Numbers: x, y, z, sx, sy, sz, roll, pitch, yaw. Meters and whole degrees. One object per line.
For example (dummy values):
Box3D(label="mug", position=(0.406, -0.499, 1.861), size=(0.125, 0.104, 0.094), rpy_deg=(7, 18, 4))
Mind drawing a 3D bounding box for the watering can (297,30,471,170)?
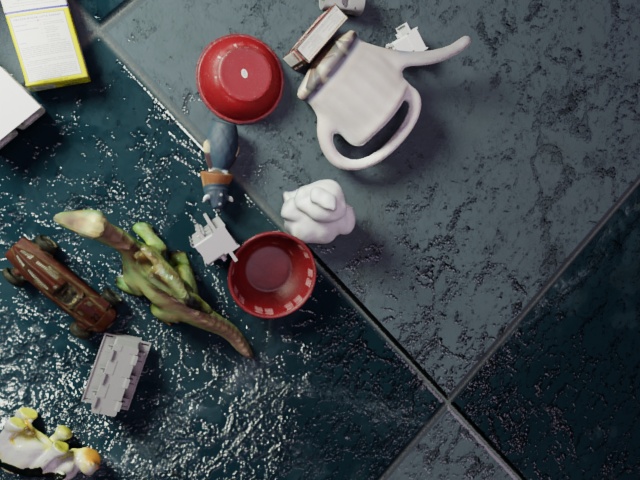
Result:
Box3D(label="watering can", position=(0.106, -0.296, 0.952), size=(0.222, 0.105, 0.347), rpy_deg=(39, 91, -17))

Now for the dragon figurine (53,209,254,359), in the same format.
Box3D(label="dragon figurine", position=(-0.230, 0.084, 0.813), size=(0.407, 0.242, 0.123), rpy_deg=(41, 79, -15))

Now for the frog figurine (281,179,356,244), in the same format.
Box3D(label="frog figurine", position=(0.003, -0.046, 0.916), size=(0.137, 0.160, 0.123), rpy_deg=(20, 91, -19))
